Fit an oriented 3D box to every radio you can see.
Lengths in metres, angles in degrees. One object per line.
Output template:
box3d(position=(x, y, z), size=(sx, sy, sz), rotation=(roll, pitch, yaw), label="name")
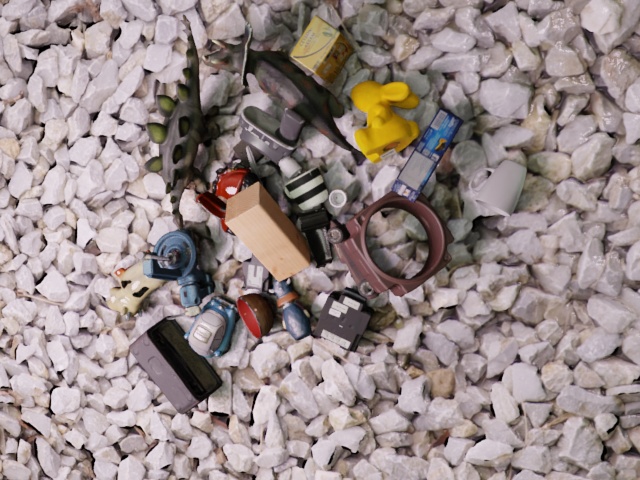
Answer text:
box3d(position=(-0.360, 0.311, 1.340), size=(0.073, 0.131, 0.229), rotation=(-41, 87, 17), label="radio")

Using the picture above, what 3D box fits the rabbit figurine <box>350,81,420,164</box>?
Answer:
box3d(position=(0.131, -0.276, 1.158), size=(0.162, 0.122, 0.173), rotation=(-32, 70, 22), label="rabbit figurine")

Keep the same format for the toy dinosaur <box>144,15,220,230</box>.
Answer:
box3d(position=(-0.310, -0.250, 1.222), size=(0.105, 0.198, 0.470), rotation=(9, 101, 9), label="toy dinosaur")

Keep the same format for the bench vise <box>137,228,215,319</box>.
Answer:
box3d(position=(-0.345, 0.073, 1.261), size=(0.129, 0.240, 0.223), rotation=(-4, 80, 18), label="bench vise")

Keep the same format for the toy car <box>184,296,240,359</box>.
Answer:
box3d(position=(-0.269, 0.225, 1.324), size=(0.109, 0.103, 0.161), rotation=(29, 105, 7), label="toy car")

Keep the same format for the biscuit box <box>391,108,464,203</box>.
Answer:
box3d(position=(0.226, -0.179, 1.128), size=(0.059, 0.062, 0.202), rotation=(31, 73, 6), label="biscuit box")

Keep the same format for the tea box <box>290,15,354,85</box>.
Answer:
box3d(position=(0.009, -0.398, 1.139), size=(0.068, 0.169, 0.098), rotation=(37, 103, 5), label="tea box")

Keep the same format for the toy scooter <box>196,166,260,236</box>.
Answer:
box3d(position=(-0.222, -0.102, 1.253), size=(0.135, 0.075, 0.183), rotation=(27, 125, 7), label="toy scooter")

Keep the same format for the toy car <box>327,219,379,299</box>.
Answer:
box3d(position=(0.073, 0.045, 1.223), size=(0.053, 0.089, 0.202), rotation=(-32, 89, 19), label="toy car")

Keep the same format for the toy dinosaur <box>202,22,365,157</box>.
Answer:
box3d(position=(-0.064, -0.323, 1.156), size=(0.405, 0.192, 0.131), rotation=(37, 106, 8), label="toy dinosaur")

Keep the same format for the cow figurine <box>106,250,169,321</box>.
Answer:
box3d(position=(-0.462, 0.119, 1.368), size=(0.195, 0.085, 0.127), rotation=(-33, 83, 14), label="cow figurine")

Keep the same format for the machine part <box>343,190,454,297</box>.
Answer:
box3d(position=(0.169, 0.004, 1.155), size=(0.201, 0.087, 0.201), rotation=(-34, 88, -16), label="machine part")

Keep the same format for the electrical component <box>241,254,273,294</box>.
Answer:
box3d(position=(-0.150, 0.067, 1.301), size=(0.075, 0.048, 0.119), rotation=(5, 98, 13), label="electrical component")

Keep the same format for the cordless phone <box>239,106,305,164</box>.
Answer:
box3d(position=(-0.102, -0.252, 1.156), size=(0.146, 0.184, 0.089), rotation=(34, 76, -4), label="cordless phone")

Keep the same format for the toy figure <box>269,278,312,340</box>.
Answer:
box3d(position=(-0.071, 0.162, 1.283), size=(0.064, 0.057, 0.154), rotation=(-18, 71, -23), label="toy figure")

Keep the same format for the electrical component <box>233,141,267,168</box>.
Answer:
box3d(position=(-0.165, -0.206, 1.270), size=(0.102, 0.045, 0.078), rotation=(-31, 91, 16), label="electrical component")

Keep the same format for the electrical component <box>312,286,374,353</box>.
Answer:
box3d(position=(0.060, 0.181, 1.261), size=(0.115, 0.058, 0.134), rotation=(26, 103, 7), label="electrical component")

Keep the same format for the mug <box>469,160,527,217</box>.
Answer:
box3d(position=(0.379, -0.119, 1.139), size=(0.110, 0.080, 0.107), rotation=(30, 92, 14), label="mug")

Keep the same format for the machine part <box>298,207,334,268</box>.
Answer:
box3d(position=(-0.003, -0.004, 1.253), size=(0.084, 0.039, 0.138), rotation=(-13, 96, -14), label="machine part")
